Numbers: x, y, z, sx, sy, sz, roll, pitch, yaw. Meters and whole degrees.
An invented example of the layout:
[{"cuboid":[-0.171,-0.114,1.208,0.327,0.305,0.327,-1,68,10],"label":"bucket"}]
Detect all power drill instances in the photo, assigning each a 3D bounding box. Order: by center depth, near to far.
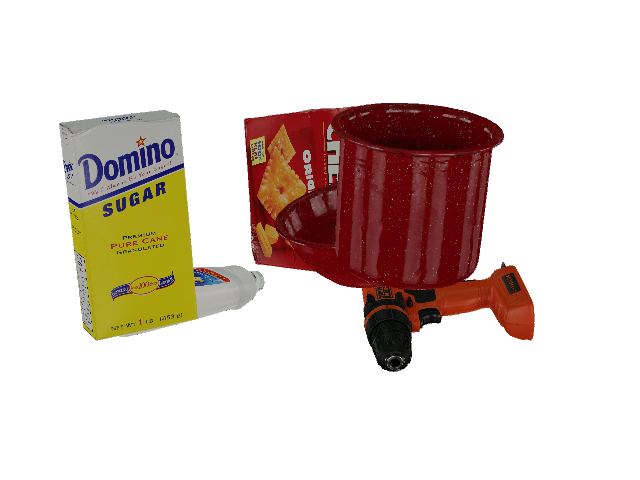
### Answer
[{"cuboid":[0.142,0.084,1.207,0.187,0.057,0.184,-4,27,-1],"label":"power drill"}]

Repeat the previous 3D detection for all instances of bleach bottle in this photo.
[{"cuboid":[-0.184,0.070,1.448,0.250,0.068,0.103,-10,26,-44],"label":"bleach bottle"}]

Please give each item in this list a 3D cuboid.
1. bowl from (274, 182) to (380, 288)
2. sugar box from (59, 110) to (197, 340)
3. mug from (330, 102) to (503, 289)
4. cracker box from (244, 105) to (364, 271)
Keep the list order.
[{"cuboid":[0.046,-0.004,0.891,0.162,0.055,0.162,-10,22,4],"label":"bowl"},{"cuboid":[-0.156,-0.014,0.880,0.093,0.176,0.048,-12,20,-25],"label":"sugar box"},{"cuboid":[0.054,-0.029,0.600,0.093,0.081,0.117,9,24,15],"label":"mug"},{"cuboid":[0.004,-0.051,1.092,0.071,0.164,0.214,-6,6,-33],"label":"cracker box"}]
